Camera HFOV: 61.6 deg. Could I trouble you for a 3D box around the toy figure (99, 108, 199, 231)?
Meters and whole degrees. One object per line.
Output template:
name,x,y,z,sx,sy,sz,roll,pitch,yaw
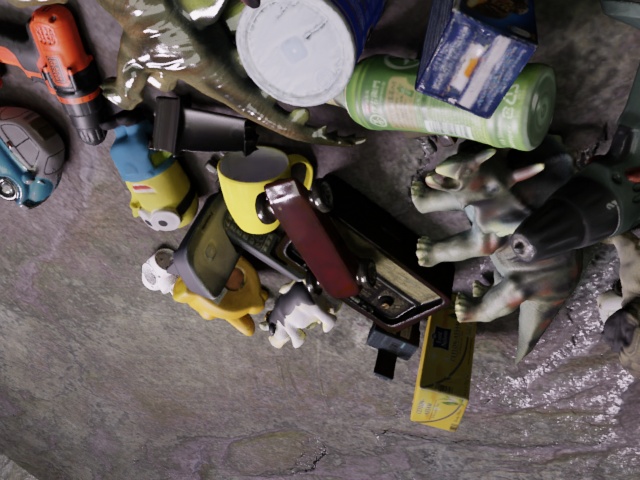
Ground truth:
toy figure,-0.226,-0.094,0.738,0.082,0.089,0.179,19,136,46

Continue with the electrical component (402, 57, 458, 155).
electrical component,0.117,-0.141,0.573,0.102,0.045,0.078,46,161,-20

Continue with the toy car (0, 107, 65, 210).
toy car,-0.429,-0.134,0.777,0.103,0.109,0.161,-25,111,12

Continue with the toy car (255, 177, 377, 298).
toy car,-0.001,-0.002,0.649,0.089,0.053,0.201,-10,131,27

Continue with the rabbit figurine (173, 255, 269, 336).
rabbit figurine,-0.162,0.081,0.886,0.162,0.122,0.173,31,152,-23

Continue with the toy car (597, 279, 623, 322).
toy car,0.446,0.076,0.643,0.202,0.056,0.073,-11,128,32

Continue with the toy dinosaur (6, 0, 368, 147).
toy dinosaur,-0.157,-0.225,0.559,0.471,0.105,0.198,38,132,-25

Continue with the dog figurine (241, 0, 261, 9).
dog figurine,-0.084,-0.282,0.375,0.219,0.191,0.108,54,158,-6

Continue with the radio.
radio,0.060,0.026,0.741,0.229,0.073,0.131,36,134,-12

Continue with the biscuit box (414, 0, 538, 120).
biscuit box,0.121,-0.177,0.413,0.059,0.203,0.062,21,137,-3

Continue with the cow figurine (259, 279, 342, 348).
cow figurine,-0.049,0.123,0.890,0.098,0.068,0.167,44,130,-14

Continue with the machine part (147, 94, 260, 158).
machine part,-0.143,-0.136,0.662,0.139,0.084,0.039,12,180,9

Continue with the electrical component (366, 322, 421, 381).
electrical component,0.110,0.148,0.812,0.075,0.119,0.047,23,138,3

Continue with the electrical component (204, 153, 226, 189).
electrical component,-0.111,-0.085,0.739,0.094,0.021,0.063,40,134,-18

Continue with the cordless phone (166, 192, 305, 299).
cordless phone,-0.108,0.032,0.766,0.184,0.146,0.088,32,139,-13

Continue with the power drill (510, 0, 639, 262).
power drill,0.264,-0.096,0.456,0.086,0.232,0.207,37,138,54

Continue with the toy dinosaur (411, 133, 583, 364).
toy dinosaur,0.235,0.011,0.631,0.192,0.131,0.404,-18,131,36

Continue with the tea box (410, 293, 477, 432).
tea box,0.179,0.169,0.767,0.068,0.170,0.098,11,135,10

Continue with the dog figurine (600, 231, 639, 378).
dog figurine,0.363,0.032,0.535,0.121,0.190,0.172,15,136,8
